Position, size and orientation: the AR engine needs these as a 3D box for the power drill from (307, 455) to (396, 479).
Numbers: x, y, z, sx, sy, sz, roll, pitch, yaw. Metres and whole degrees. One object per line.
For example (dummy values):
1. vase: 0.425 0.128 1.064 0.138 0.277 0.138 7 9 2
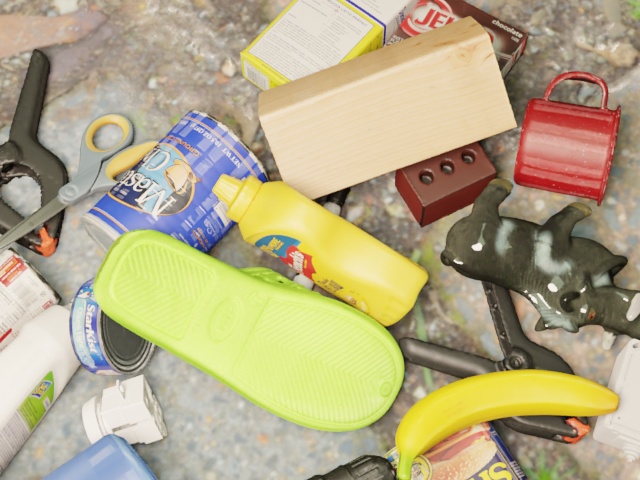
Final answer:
1. power drill: 0.009 0.281 0.825 0.184 0.057 0.188 -27 80 -9

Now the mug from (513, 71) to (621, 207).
1. mug: 0.224 -0.094 0.966 0.081 0.093 0.117 11 108 11

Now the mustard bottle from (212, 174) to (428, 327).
1. mustard bottle: -0.006 0.002 0.909 0.191 0.096 0.058 33 74 -6

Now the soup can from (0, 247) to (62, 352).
1. soup can: -0.286 0.064 0.934 0.068 0.068 0.102 40 74 16

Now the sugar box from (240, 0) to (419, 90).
1. sugar box: 0.013 -0.207 1.050 0.093 0.048 0.176 37 70 16

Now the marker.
1. marker: 0.001 -0.003 0.979 0.020 0.020 0.121 18 69 9

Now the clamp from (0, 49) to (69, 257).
1. clamp: -0.308 -0.074 1.005 0.164 0.036 0.210 -19 70 -15

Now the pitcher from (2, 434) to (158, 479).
1. pitcher: -0.229 0.254 0.817 0.242 0.149 0.145 -37 72 -16

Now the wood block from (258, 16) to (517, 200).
1. wood block: 0.056 -0.117 0.950 0.206 0.090 0.091 -20 111 5

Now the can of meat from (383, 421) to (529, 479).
1. can of meat: 0.110 0.193 0.876 0.102 0.057 0.084 -28 67 -10

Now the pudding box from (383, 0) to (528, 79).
1. pudding box: 0.130 -0.186 1.040 0.113 0.039 0.090 32 71 13

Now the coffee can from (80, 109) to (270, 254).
1. coffee can: -0.127 -0.032 0.950 0.103 0.103 0.140 38 73 15

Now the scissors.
1. scissors: -0.233 -0.058 0.985 0.201 0.016 0.096 -24 66 -24

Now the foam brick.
1. foam brick: 0.115 -0.057 0.980 0.078 0.051 0.053 -26 69 -9

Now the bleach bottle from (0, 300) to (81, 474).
1. bleach bottle: -0.269 0.146 0.894 0.068 0.103 0.250 33 64 11

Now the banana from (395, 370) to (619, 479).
1. banana: 0.138 0.137 0.849 0.197 0.037 0.070 -17 57 -14

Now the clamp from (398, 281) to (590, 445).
1. clamp: 0.153 0.113 0.916 0.120 0.039 0.171 -33 67 -12

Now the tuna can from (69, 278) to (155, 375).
1. tuna can: -0.176 0.073 0.910 0.034 0.086 0.086 -5 66 24
